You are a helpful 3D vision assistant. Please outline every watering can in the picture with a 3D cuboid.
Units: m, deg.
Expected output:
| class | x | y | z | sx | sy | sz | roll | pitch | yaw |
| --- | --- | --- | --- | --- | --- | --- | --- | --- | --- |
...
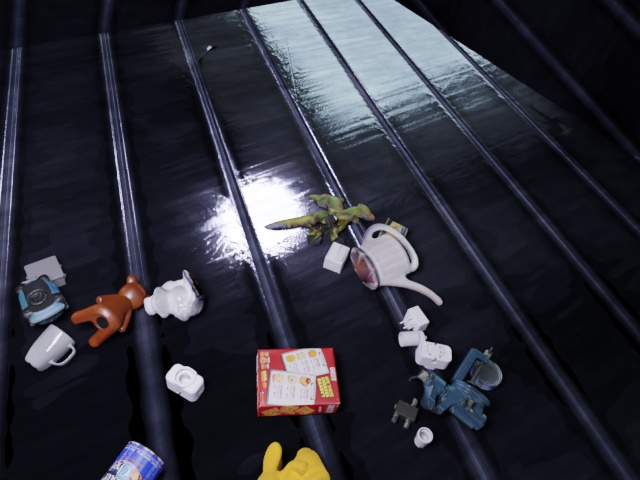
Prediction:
| class | x | y | z | sx | sy | sz | roll | pitch | yaw |
| --- | --- | --- | --- | --- | --- | --- | --- | --- | --- |
| watering can | 0.240 | 0.098 | 1.704 | 0.226 | 0.102 | 0.353 | -21 | 65 | -24 |

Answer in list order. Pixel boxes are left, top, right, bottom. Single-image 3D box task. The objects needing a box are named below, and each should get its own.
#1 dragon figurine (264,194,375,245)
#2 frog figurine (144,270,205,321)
| class | x | y | z | sx | sy | sz | roll | pitch | yaw |
| --- | --- | --- | --- | --- | --- | --- | --- | --- | --- |
| dragon figurine | 0.006 | -0.094 | 1.861 | 0.410 | 0.119 | 0.248 | 5 | 30 | -8 |
| frog figurine | -0.425 | 0.182 | 1.514 | 0.160 | 0.121 | 0.139 | -35 | 71 | -5 |
